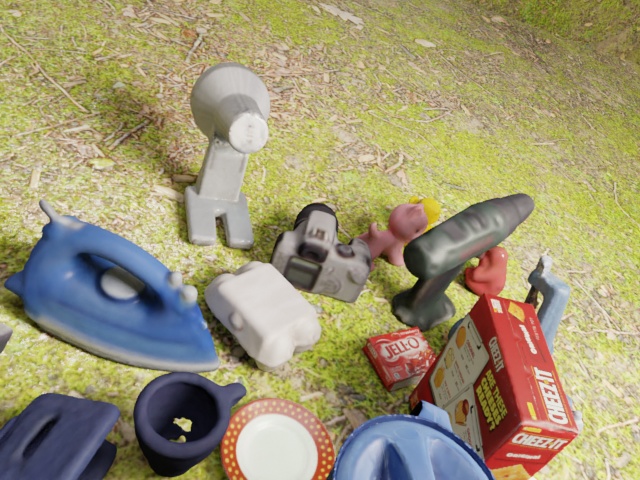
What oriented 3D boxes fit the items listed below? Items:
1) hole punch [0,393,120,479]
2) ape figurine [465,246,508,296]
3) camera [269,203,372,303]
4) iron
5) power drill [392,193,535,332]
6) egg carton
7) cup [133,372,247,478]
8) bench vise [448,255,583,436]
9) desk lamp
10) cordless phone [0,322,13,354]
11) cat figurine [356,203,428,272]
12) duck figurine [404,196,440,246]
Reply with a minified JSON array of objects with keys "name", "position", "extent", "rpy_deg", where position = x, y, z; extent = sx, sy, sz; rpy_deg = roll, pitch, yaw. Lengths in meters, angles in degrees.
[{"name":"hole punch","position":[-0.250,0.196,0.525],"extent":[0.101,0.091,0.109],"rpy_deg":[24,39,1]},{"name":"ape figurine","position":[0.280,0.046,0.948],"extent":[0.078,0.092,0.076],"rpy_deg":[-15,52,-37]},{"name":"camera","position":[0.008,0.003,0.859],"extent":[0.143,0.101,0.137],"rpy_deg":[18,39,-6]},{"name":"iron","position":[-0.220,0.054,0.660],"extent":[0.258,0.141,0.119],"rpy_deg":[24,39,2]},{"name":"power drill","position":[0.195,0.031,0.832],"extent":[0.230,0.208,0.075],"rpy_deg":[-18,54,-39]},{"name":"egg carton","position":[-0.075,0.095,0.739],"extent":[0.150,0.069,0.107],"rpy_deg":[43,43,22]},{"name":"cup","position":[-0.134,0.191,0.583],"extent":[0.118,0.095,0.091],"rpy_deg":[-17,53,-38]},{"name":"bench vise","position":[0.281,0.139,0.742],"extent":[0.122,0.219,0.207],"rpy_deg":[-23,57,-41]},{"name":"desk lamp","position":[-0.133,-0.131,0.853],"extent":[0.118,0.213,0.203],"rpy_deg":[3,43,-22]},{"name":"cordless phone","position":[-0.384,0.050,0.550],"extent":[0.147,0.185,0.094],"rpy_deg":[17,39,-6]},{"name":"cat figurine","position":[0.120,-0.017,0.922],"extent":[0.128,0.117,0.067],"rpy_deg":[-10,49,-34]},{"name":"duck figurine","position":[0.180,-0.030,0.991],"extent":[0.078,0.086,0.104],"rpy_deg":[-11,50,-34]}]
